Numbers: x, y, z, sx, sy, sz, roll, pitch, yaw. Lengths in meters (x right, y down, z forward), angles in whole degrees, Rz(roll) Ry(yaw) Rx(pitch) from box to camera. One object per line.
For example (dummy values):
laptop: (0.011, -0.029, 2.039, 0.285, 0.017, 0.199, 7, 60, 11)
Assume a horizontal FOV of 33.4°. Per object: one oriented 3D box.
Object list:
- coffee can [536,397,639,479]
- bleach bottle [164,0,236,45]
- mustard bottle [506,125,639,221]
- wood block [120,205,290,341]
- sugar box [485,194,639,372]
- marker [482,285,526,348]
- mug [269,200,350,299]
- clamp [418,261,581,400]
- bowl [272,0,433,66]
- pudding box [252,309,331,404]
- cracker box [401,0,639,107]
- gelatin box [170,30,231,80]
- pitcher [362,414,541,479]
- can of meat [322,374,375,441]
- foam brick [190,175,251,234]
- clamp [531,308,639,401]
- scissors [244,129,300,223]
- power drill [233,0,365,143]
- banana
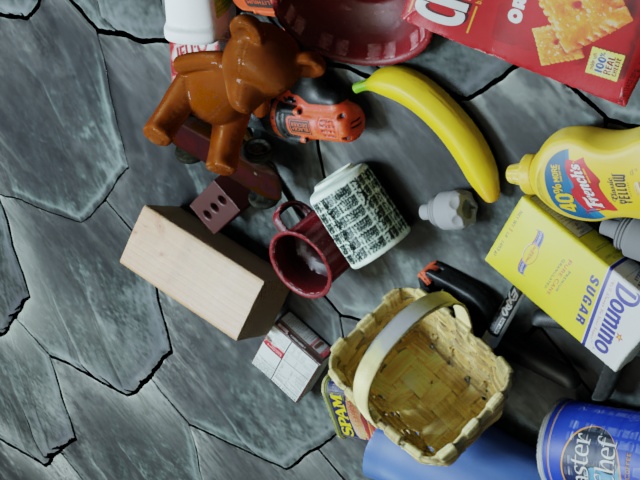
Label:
coffee can: (0.319, 0.230, 1.143, 0.141, 0.102, 0.103, 4, 122, 41)
bleach bottle: (-0.136, -0.341, 1.127, 0.068, 0.102, 0.251, 6, 126, 12)
mustard bottle: (0.262, -0.062, 1.006, 0.192, 0.058, 0.096, 4, 130, 42)
wood block: (-0.151, 0.041, 1.420, 0.206, 0.090, 0.090, 31, 103, 21)
sugar box: (0.257, 0.038, 1.064, 0.176, 0.048, 0.093, 44, 132, 25)
marker: (0.209, 0.065, 1.154, 0.020, 0.020, 0.121, 34, 117, 19)
mug: (-0.008, 0.002, 1.287, 0.117, 0.081, 0.093, 49, 140, 2)
clamp: (0.183, 0.119, 1.234, 0.210, 0.036, 0.165, 48, 141, 7)
bowl: (0.037, -0.238, 1.050, 0.162, 0.055, 0.162, 12, 158, 5)
pudding box: (-0.038, 0.162, 1.472, 0.090, 0.039, 0.114, 40, 141, 10)
cracker box: (0.193, -0.226, 0.895, 0.214, 0.072, 0.164, 22, 136, 6)
gelatin box: (-0.141, -0.215, 1.262, 0.089, 0.030, 0.073, -3, 91, 43)
pitcher: (0.186, 0.282, 1.301, 0.243, 0.149, 0.145, 24, 119, 24)
can of meat: (0.060, 0.219, 1.411, 0.084, 0.057, 0.102, 3, 121, 39)
foam brick: (-0.120, -0.053, 1.372, 0.053, 0.051, 0.078, 50, 140, 0)
clamp: (0.299, 0.087, 1.102, 0.120, 0.039, 0.172, 41, 133, 4)
scissors: (-0.084, -0.091, 1.338, 0.096, 0.016, 0.201, -2, 118, 46)
power drill: (-0.041, -0.199, 1.185, 0.185, 0.057, 0.187, 11, 128, 42)
banana: (0.122, -0.122, 1.109, 0.198, 0.037, 0.070, 43, 150, 9)
